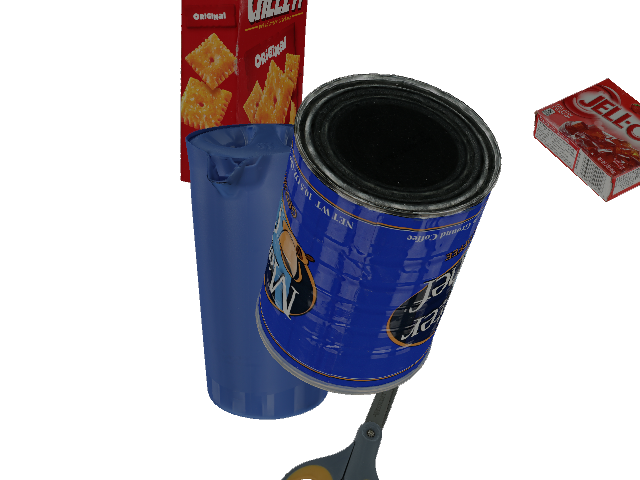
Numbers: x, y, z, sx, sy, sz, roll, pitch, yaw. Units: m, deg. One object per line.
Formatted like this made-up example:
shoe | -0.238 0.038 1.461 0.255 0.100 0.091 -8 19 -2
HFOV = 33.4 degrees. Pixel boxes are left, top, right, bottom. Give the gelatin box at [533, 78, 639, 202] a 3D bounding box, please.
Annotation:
gelatin box | 0.216 -0.078 0.803 0.073 0.030 0.089 -25 52 -19

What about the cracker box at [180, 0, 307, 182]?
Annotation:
cracker box | -0.072 -0.174 1.057 0.072 0.214 0.164 11 22 19

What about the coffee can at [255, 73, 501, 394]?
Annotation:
coffee can | 0.026 -0.001 0.561 0.102 0.103 0.140 0 -43 -14

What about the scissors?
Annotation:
scissors | 0.018 0.152 0.812 0.096 0.201 0.016 13 -39 -8

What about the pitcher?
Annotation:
pitcher | -0.041 0.021 0.923 0.149 0.243 0.145 -6 18 -21
